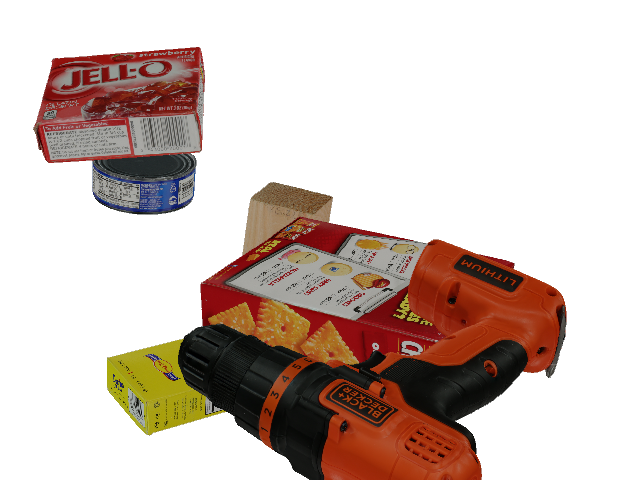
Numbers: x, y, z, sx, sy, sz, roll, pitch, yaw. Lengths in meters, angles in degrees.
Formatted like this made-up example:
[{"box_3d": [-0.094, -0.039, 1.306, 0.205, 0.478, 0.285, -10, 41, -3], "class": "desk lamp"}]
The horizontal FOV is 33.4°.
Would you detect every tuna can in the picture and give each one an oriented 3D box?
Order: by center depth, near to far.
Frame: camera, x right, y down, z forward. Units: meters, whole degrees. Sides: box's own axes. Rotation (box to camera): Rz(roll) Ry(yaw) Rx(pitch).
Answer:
[{"box_3d": [-0.147, -0.053, 0.887, 0.086, 0.034, 0.086, 5, 25, -3], "class": "tuna can"}]

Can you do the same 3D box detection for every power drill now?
[{"box_3d": [0.039, 0.066, 0.602, 0.185, 0.057, 0.187, 26, 39, 29], "class": "power drill"}]

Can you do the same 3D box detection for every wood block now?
[{"box_3d": [-0.052, 0.039, 1.418, 0.090, 0.206, 0.090, 14, 22, 12], "class": "wood block"}]

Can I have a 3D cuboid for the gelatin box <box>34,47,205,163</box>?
[{"box_3d": [-0.111, -0.078, 0.603, 0.089, 0.030, 0.073, -4, 38, -1], "class": "gelatin box"}]

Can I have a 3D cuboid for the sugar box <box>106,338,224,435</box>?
[{"box_3d": [-0.114, 0.133, 1.067, 0.175, 0.048, 0.093, -15, 32, -31], "class": "sugar box"}]

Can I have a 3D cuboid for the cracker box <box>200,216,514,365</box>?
[{"box_3d": [0.033, 0.055, 0.894, 0.214, 0.072, 0.163, 13, 27, 26], "class": "cracker box"}]
